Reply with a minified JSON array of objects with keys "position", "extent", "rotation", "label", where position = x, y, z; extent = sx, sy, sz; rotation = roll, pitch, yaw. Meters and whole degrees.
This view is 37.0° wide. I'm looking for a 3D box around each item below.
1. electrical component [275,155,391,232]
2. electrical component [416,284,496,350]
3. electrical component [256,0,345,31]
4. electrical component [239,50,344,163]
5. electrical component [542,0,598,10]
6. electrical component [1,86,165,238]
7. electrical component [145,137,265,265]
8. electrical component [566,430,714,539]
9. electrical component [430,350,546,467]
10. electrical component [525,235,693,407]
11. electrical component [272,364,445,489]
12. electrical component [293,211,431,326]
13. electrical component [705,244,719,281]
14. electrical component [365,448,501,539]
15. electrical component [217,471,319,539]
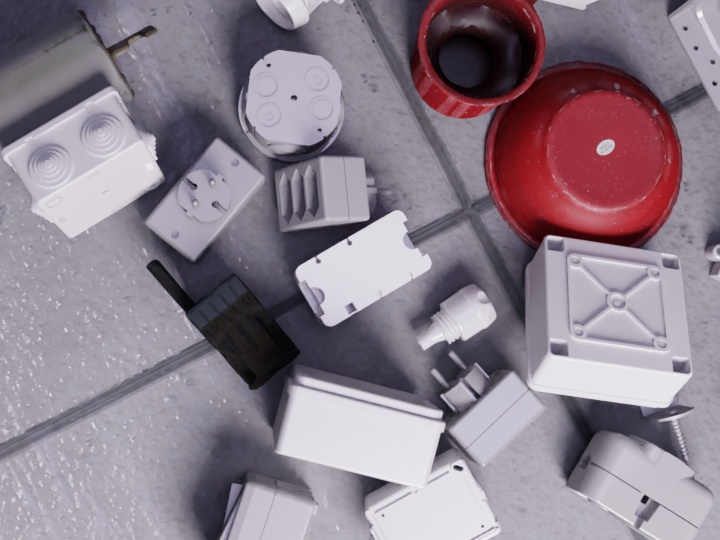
[{"position":[-0.013,-0.056,0.800],"extent":[0.077,0.066,0.047],"rotation":[-3,86,-35],"label":"electrical component"},{"position":[0.070,0.039,0.814],"extent":[0.061,0.035,0.035],"rotation":[-33,90,-5],"label":"electrical component"},{"position":[-0.047,-0.215,0.812],"extent":[0.066,0.048,0.055],"rotation":[42,76,-3],"label":"electrical component"},{"position":[-0.050,-0.123,0.802],"extent":[0.080,0.051,0.080],"rotation":[0,86,-6],"label":"electrical component"},{"position":[0.110,-0.270,0.796],"extent":[0.186,0.060,0.105],"rotation":[7,86,-23],"label":"electrical component"},{"position":[-0.191,-0.073,0.761],"extent":[0.100,0.099,0.048],"rotation":[-32,77,-7],"label":"electrical component"},{"position":[-0.112,-0.052,0.779],"extent":[0.047,0.076,0.083],"rotation":[39,83,-3],"label":"electrical component"},{"position":[0.213,0.164,0.811],"extent":[0.095,0.054,0.059],"rotation":[32,84,-3],"label":"electrical component"},{"position":[0.086,0.095,0.806],"extent":[0.066,0.047,0.076],"rotation":[-42,91,-7],"label":"electrical component"},{"position":[0.181,0.038,0.794],"extent":[0.109,0.056,0.108],"rotation":[8,56,-5],"label":"electrical component"},{"position":[-0.004,0.109,0.765],"extent":[0.109,0.109,0.056],"rotation":[15,88,-5],"label":"electrical component"},{"position":[0.000,0.000,0.798],"extent":[0.089,0.056,0.050],"rotation":[-30,91,-7],"label":"electrical component"},{"position":[0.308,-0.004,0.831],"extent":[0.066,0.055,0.048],"rotation":[25,84,-4],"label":"electrical component"},{"position":[0.046,0.181,0.793],"extent":[0.096,0.061,0.061],"rotation":[-29,90,0],"label":"electrical component"},{"position":[-0.075,0.198,0.774],"extent":[0.061,0.062,0.096],"rotation":[19,85,-5],"label":"electrical component"}]
